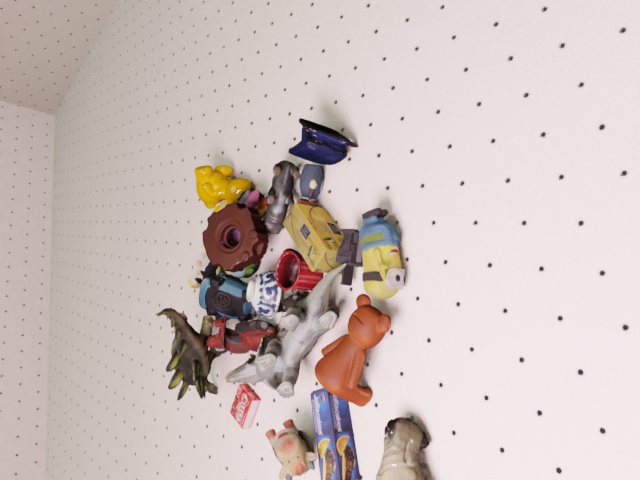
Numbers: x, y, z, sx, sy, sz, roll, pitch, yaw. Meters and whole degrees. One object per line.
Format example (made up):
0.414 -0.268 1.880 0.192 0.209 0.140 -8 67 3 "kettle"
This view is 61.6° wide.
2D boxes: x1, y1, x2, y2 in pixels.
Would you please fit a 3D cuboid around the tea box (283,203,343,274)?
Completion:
-0.003 -0.004 1.217 0.068 0.098 0.170 -59 46 26 "tea box"

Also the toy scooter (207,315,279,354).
-0.195 0.227 1.313 0.135 0.184 0.075 79 -176 -50 "toy scooter"

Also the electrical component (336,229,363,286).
0.073 0.038 1.138 0.048 0.074 0.119 2 79 50 "electrical component"

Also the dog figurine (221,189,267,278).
-0.188 -0.029 1.435 0.219 0.108 0.192 -53 46 24 "dog figurine"

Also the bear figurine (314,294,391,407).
0.079 0.219 1.083 0.196 0.131 0.120 -54 45 1 "bear figurine"

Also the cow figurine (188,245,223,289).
-0.333 0.095 1.607 0.098 0.068 0.167 48 119 37 "cow figurine"

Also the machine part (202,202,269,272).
-0.217 -0.007 1.356 0.180 0.056 0.179 -3 82 27 "machine part"

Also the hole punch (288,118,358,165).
-0.002 -0.217 1.243 0.092 0.142 0.116 -66 28 13 "hole punch"

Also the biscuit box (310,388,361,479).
0.030 0.409 1.115 0.059 0.063 0.202 -29 61 41 "biscuit box"

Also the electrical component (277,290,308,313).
-0.070 0.159 1.299 0.102 0.045 0.078 -29 59 43 "electrical component"

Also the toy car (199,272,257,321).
-0.229 0.143 1.415 0.162 0.103 0.109 14 113 8 "toy car"

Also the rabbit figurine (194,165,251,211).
-0.276 -0.139 1.559 0.173 0.122 0.162 7 90 31 "rabbit figurine"

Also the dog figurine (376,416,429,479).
0.169 0.425 0.936 0.172 0.121 0.190 22 80 16 "dog figurine"

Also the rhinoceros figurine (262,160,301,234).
-0.106 -0.107 1.358 0.112 0.073 0.190 -141 62 -69 "rhinoceros figurine"

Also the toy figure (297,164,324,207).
-0.028 -0.107 1.300 0.058 0.064 0.154 12 98 12 "toy figure"

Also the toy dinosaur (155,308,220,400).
-0.326 0.282 1.353 0.199 0.105 0.470 -93 -5 -45 "toy dinosaur"

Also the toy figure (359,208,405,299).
0.121 0.029 1.082 0.089 0.082 0.180 -35 61 53 "toy figure"

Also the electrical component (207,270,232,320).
-0.273 0.162 1.527 0.115 0.058 0.134 -35 57 42 "electrical component"

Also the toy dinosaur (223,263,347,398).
-0.047 0.203 1.202 0.404 0.131 0.192 -51 8 9 "toy dinosaur"

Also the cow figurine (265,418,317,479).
-0.058 0.449 1.130 0.085 0.194 0.127 -29 58 -11 "cow figurine"
